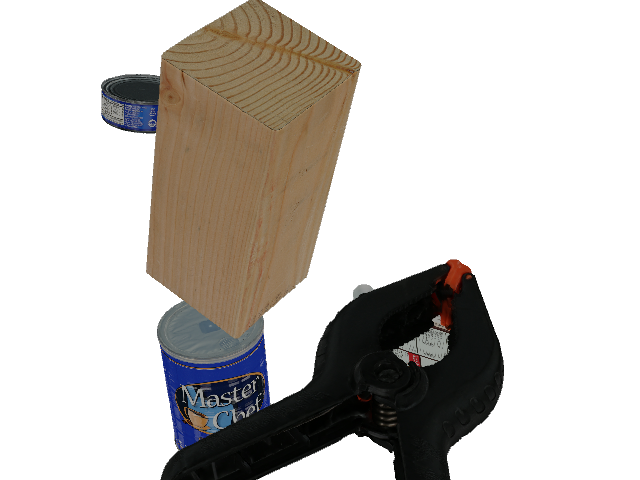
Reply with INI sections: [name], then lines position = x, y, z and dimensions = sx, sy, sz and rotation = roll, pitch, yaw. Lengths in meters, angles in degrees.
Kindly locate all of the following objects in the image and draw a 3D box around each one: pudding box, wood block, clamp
[pudding box]
position = 0.127, 0.114, 1.196
dimensions = 0.114, 0.090, 0.039
rotation = 15, 45, 29
[wood block]
position = -0.051, -0.042, 0.715
dimensions = 0.091, 0.206, 0.090
rotation = 35, 51, 18
[clamp]
position = 0.033, 0.073, 0.429
dimensions = 0.120, 0.039, 0.171
rotation = 30, 51, 22

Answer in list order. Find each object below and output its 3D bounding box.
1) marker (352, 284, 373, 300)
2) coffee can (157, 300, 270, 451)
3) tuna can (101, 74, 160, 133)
[marker]
position = 0.043, 0.073, 0.875
dimensions = 0.020, 0.020, 0.121
rotation = 0, 27, -7
[coffee can]
position = -0.102, 0.138, 1.057
dimensions = 0.103, 0.140, 0.103
rotation = -2, 33, 1
[tuna can]
position = -0.175, -0.136, 1.063
dimensions = 0.086, 0.034, 0.086
rotation = 6, 26, -3
